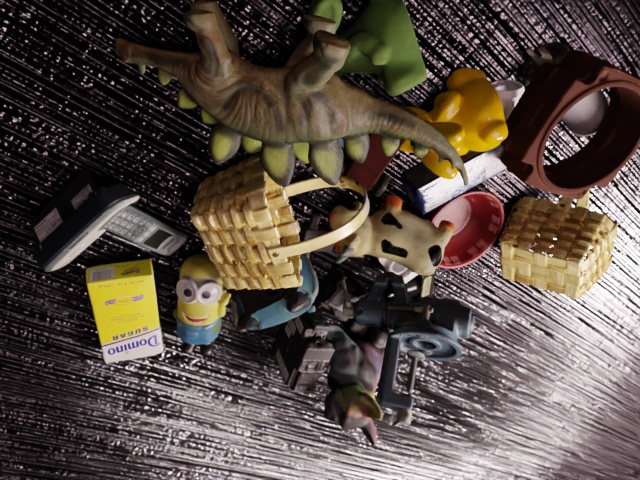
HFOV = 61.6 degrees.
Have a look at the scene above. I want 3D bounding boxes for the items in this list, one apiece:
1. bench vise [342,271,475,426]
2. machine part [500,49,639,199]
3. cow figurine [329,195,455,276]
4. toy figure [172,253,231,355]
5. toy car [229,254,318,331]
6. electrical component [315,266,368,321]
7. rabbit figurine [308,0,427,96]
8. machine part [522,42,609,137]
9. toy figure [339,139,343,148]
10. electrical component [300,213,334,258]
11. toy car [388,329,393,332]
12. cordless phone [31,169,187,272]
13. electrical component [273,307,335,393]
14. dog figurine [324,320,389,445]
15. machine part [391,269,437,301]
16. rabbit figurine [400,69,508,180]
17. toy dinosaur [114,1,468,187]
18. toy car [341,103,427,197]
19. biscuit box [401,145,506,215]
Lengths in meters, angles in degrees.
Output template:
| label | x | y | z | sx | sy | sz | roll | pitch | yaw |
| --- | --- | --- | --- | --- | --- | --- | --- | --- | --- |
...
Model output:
| label | x | y | z | sx | sy | sz | roll | pitch | yaw |
| --- | --- | --- | --- | --- | --- | --- | --- | --- | --- |
| bench vise | 0.131 | 0.171 | 0.872 | 0.224 | 0.240 | 0.128 | 10 | 151 | 8 |
| machine part | 0.396 | -0.170 | 0.826 | 0.201 | 0.087 | 0.200 | 10 | 122 | -27 |
| cow figurine | 0.105 | -0.003 | 0.864 | 0.195 | 0.085 | 0.127 | 24 | 74 | -2 |
| toy figure | -0.195 | 0.104 | 0.860 | 0.082 | 0.089 | 0.180 | -9 | 133 | -23 |
| toy car | -0.065 | 0.096 | 0.896 | 0.162 | 0.109 | 0.102 | -33 | 146 | 12 |
| electrical component | 0.051 | 0.105 | 0.981 | 0.119 | 0.048 | 0.075 | 27 | 109 | -34 |
| rabbit figurine | 0.037 | -0.248 | 0.704 | 0.170 | 0.121 | 0.158 | -20 | 125 | 10 |
| machine part | 0.408 | -0.243 | 0.881 | 0.243 | 0.079 | 0.079 | 28 | 108 | -35 |
| toy figure | -0.033 | -0.166 | 0.762 | 0.154 | 0.058 | 0.064 | 10 | 108 | -22 |
| electrical component | -0.002 | -0.003 | 0.904 | 0.063 | 0.021 | 0.094 | 4 | 119 | -25 |
| toy car | 0.217 | 0.178 | 1.073 | 0.201 | 0.056 | 0.073 | 19 | 131 | -38 |
| cordless phone | -0.290 | -0.002 | 0.760 | 0.146 | 0.089 | 0.184 | -41 | 146 | 7 |
| electrical component | -0.028 | 0.187 | 0.960 | 0.058 | 0.115 | 0.134 | 8 | 120 | -29 |
| dog figurine | 0.085 | 0.258 | 0.990 | 0.191 | 0.219 | 0.108 | -4 | 126 | -19 |
| machine part | 0.161 | 0.098 | 1.030 | 0.139 | 0.039 | 0.084 | -17 | 135 | -14 |
| rabbit figurine | 0.182 | -0.164 | 0.810 | 0.173 | 0.162 | 0.121 | -4 | 137 | 1 |
| toy dinosaur | -0.025 | -0.169 | 0.663 | 0.472 | 0.105 | 0.198 | 13 | 127 | 0 |
| toy car | 0.084 | -0.133 | 0.781 | 0.089 | 0.053 | 0.202 | 25 | 149 | -4 |
| biscuit box | 0.238 | -0.122 | 0.899 | 0.203 | 0.063 | 0.059 | -29 | 129 | -2 |
